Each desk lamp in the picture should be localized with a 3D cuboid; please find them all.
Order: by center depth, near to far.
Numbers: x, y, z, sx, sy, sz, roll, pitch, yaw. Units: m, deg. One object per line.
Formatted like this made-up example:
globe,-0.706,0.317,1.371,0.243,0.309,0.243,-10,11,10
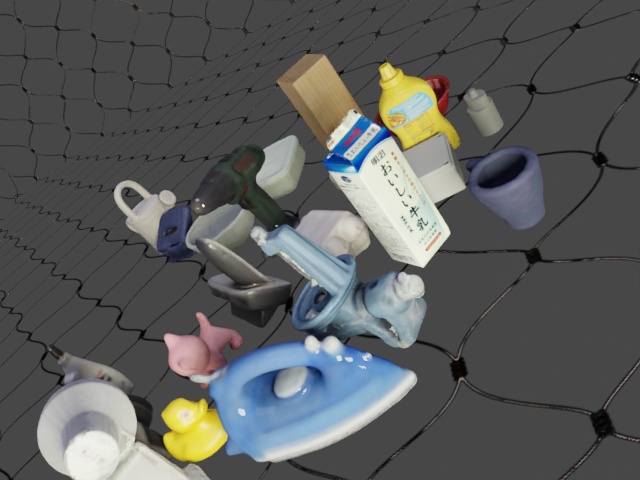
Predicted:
desk lamp,-0.240,0.279,0.712,0.118,0.214,0.202,-51,32,-19

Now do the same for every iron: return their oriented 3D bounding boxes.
iron,-0.028,0.170,0.698,0.258,0.142,0.118,-26,32,21

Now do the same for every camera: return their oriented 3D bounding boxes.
camera,-0.299,0.298,0.864,0.143,0.101,0.137,-23,34,26

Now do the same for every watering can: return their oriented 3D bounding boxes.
watering can,-0.413,-0.069,1.393,0.172,0.194,0.101,-32,31,13

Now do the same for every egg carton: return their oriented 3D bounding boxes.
egg carton,0.009,0.003,0.956,0.149,0.070,0.107,4,51,50

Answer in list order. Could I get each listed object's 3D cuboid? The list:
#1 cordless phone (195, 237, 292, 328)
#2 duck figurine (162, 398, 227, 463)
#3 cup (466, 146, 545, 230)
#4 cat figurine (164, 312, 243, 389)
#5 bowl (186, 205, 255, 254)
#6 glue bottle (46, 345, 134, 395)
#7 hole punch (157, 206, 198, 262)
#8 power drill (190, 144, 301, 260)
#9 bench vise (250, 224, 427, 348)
cordless phone,-0.148,0.049,0.950,0.147,0.185,0.094,5,52,50
duck figurine,-0.186,0.259,0.807,0.104,0.086,0.077,-30,31,15
cup,0.247,-0.064,0.759,0.092,0.095,0.117,-43,30,-7
cat figurine,-0.191,0.171,0.900,0.067,0.118,0.128,-22,34,27
bowl,-0.197,-0.023,1.213,0.167,0.075,0.167,-28,32,19
glue bottle,-0.404,0.236,0.991,0.037,0.173,0.078,-20,35,29
hole punch,-0.328,-0.014,1.329,0.108,0.091,0.101,-17,37,33
power drill,-0.130,-0.067,1.063,0.075,0.209,0.229,-20,35,30
bench vise,0.025,0.044,0.731,0.207,0.220,0.121,-23,34,26
